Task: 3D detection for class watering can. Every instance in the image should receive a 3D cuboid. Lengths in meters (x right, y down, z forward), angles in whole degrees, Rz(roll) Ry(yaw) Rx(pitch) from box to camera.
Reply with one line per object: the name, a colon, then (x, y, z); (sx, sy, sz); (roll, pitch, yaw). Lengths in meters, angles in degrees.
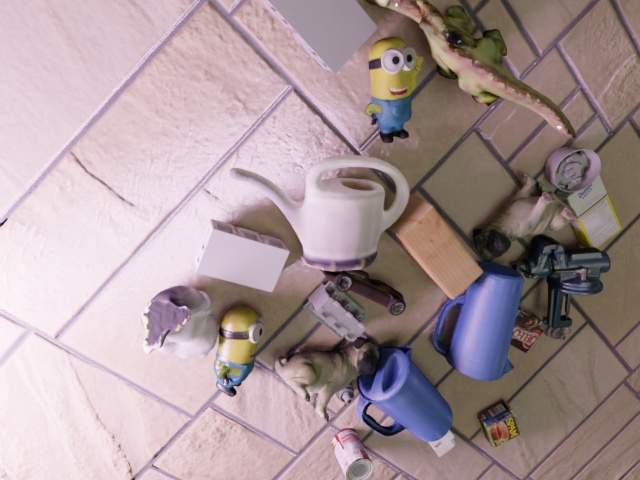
watering can: (0.003, -0.048, 0.957); (0.348, 0.105, 0.221); (-3, 112, -18)

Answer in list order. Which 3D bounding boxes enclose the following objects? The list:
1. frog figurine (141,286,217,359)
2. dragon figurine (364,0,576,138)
frog figurine: (-0.251, 0.156, 0.970); (0.137, 0.124, 0.158); (-57, 152, 0)
dragon figurine: (0.236, -0.302, 0.837); (0.244, 0.415, 0.120); (-11, 139, -55)
